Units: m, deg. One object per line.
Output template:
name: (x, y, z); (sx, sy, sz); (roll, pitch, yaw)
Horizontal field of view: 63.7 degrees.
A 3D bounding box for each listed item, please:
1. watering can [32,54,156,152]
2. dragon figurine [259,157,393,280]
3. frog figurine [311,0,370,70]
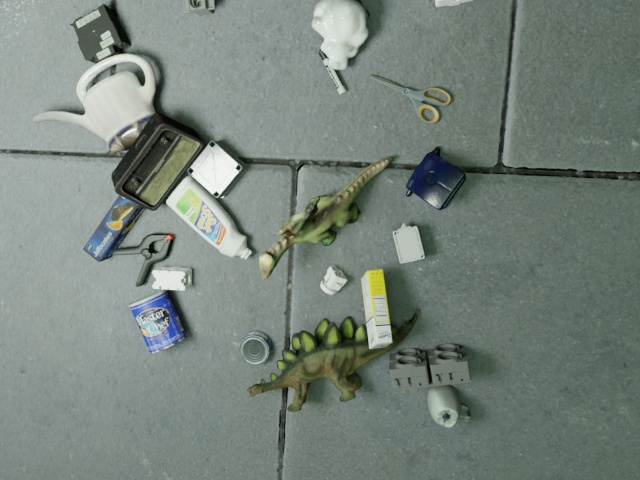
watering can: (-0.554, -0.324, 1.321); (0.346, 0.104, 0.224); (-30, 92, 9)
dragon figurine: (0.004, -0.060, 1.202); (0.122, 0.244, 0.407); (46, 103, 5)
frog figurine: (0.043, -0.489, 1.211); (0.137, 0.123, 0.160); (16, 88, -13)
